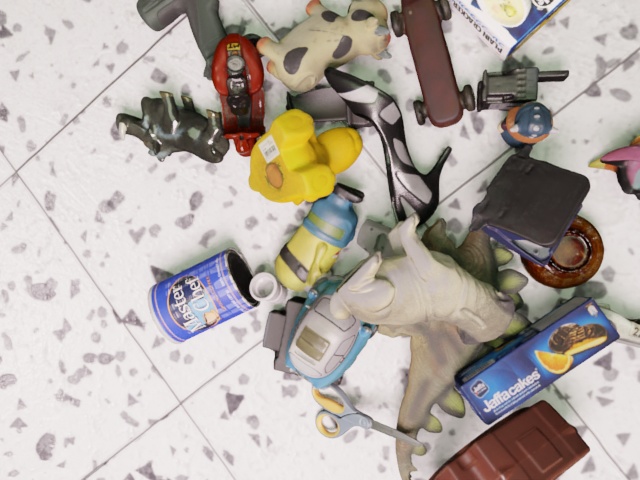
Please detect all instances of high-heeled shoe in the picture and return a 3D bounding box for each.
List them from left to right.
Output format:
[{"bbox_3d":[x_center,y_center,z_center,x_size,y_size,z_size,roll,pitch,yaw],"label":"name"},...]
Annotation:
[{"bbox_3d":[0.079,-0.128,0.782,0.249,0.086,0.145,34,95,-7],"label":"high-heeled shoe"}]

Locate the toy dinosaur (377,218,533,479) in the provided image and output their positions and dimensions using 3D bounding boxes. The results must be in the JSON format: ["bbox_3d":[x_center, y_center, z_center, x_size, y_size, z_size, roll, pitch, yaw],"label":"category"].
[{"bbox_3d":[0.184,0.138,0.769,0.199,0.105,0.471,26,94,9],"label":"toy dinosaur"}]

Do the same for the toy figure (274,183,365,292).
[{"bbox_3d":[-0.001,-0.003,0.815,0.089,0.082,0.180,33,104,28],"label":"toy figure"}]

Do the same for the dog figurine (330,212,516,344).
[{"bbox_3d":[0.129,0.084,0.671,0.172,0.121,0.190,-44,88,3],"label":"dog figurine"}]

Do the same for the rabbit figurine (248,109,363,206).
[{"bbox_3d":[-0.011,-0.110,0.789,0.122,0.173,0.162,57,143,6],"label":"rabbit figurine"}]

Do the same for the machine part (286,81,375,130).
[{"bbox_3d":[0.016,-0.205,0.830,0.139,0.039,0.084,-1,96,9],"label":"machine part"}]

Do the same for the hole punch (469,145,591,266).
[{"bbox_3d":[0.278,-0.040,0.710,0.116,0.092,0.142,31,84,31],"label":"hole punch"}]

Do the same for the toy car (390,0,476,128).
[{"bbox_3d":[0.166,-0.265,0.794,0.089,0.053,0.202,-16,92,20],"label":"toy car"}]

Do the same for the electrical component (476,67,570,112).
[{"bbox_3d":[0.286,-0.212,0.764,0.119,0.075,0.047,2,91,7],"label":"electrical component"}]

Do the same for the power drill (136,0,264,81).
[{"bbox_3d":[-0.163,-0.372,0.839,0.232,0.086,0.207,-31,89,10],"label":"power drill"}]

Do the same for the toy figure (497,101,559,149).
[{"bbox_3d":[0.277,-0.155,0.723,0.064,0.154,0.057,-22,89,11],"label":"toy figure"}]

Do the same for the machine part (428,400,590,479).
[{"bbox_3d":[0.232,0.307,0.700,0.087,0.201,0.201,51,144,34],"label":"machine part"}]

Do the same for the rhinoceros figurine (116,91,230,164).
[{"bbox_3d":[-0.233,-0.177,0.862,0.190,0.073,0.112,16,104,8],"label":"rhinoceros figurine"}]

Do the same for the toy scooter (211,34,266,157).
[{"bbox_3d":[-0.115,-0.194,0.775,0.075,0.135,0.183,-4,122,-3],"label":"toy scooter"}]

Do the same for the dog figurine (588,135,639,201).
[{"bbox_3d":[0.473,-0.155,0.715,0.219,0.108,0.191,-16,89,13],"label":"dog figurine"}]

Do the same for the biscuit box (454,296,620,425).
[{"bbox_3d":[0.273,0.152,0.689,0.203,0.059,0.063,-34,84,2],"label":"biscuit box"}]

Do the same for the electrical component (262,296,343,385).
[{"bbox_3d":[-0.019,0.151,0.831,0.134,0.058,0.114,11,91,9],"label":"electrical component"}]

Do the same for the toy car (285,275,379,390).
[{"bbox_3d":[0.005,0.130,0.742,0.109,0.103,0.161,35,96,18],"label":"toy car"}]

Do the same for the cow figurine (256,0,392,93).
[{"bbox_3d":[0.020,-0.291,0.794,0.195,0.085,0.127,-38,68,-8],"label":"cow figurine"}]

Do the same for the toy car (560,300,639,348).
[{"bbox_3d":[0.434,0.126,0.739,0.202,0.073,0.056,13,94,10],"label":"toy car"}]
